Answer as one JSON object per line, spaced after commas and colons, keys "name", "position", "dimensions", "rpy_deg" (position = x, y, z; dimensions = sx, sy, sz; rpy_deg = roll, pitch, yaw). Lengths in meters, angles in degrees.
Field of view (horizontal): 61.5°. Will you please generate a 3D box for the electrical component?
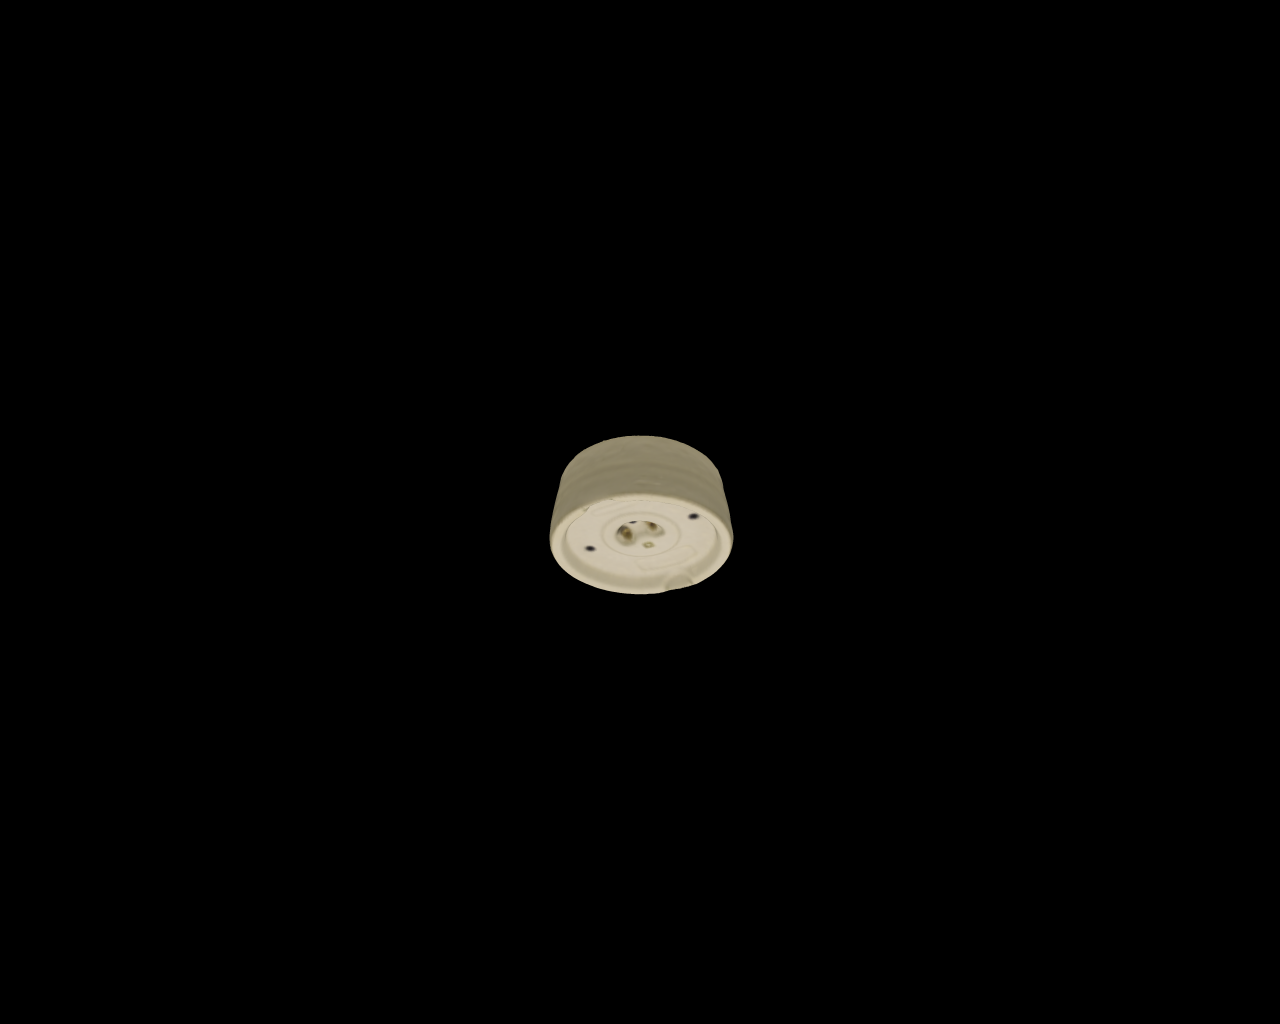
{"name": "electrical component", "position": [0.001, -0.003, 0.650], "dimensions": [0.108, 0.060, 0.108], "rpy_deg": [0, -36, 0]}
